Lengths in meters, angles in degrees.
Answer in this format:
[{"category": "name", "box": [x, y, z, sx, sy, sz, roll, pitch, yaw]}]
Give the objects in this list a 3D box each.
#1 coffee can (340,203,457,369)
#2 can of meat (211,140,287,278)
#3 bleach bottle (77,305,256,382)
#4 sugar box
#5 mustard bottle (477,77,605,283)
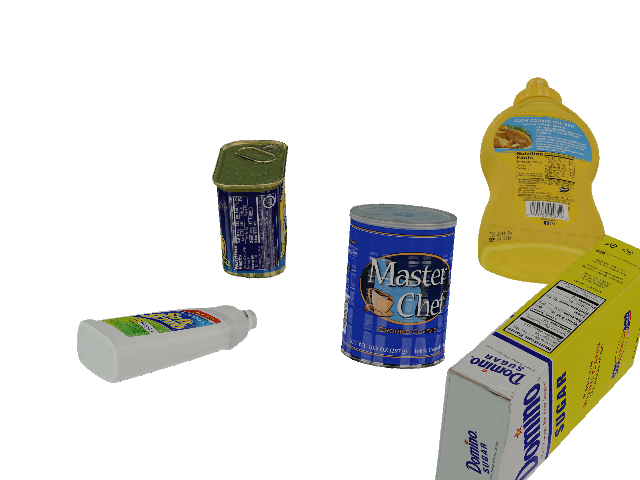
[{"category": "coffee can", "box": [0.075, 0.042, 1.031, 0.103, 0.140, 0.103, 3, 11, -1]}, {"category": "can of meat", "box": [-0.055, -0.027, 0.883, 0.057, 0.084, 0.102, -1, 25, 1]}, {"category": "bleach bottle", "box": [-0.198, 0.128, 1.460, 0.250, 0.068, 0.103, -11, 25, -41]}, {"category": "sugar box", "box": [0.137, 0.076, 0.633, 0.048, 0.093, 0.175, 24, 41, 30]}, {"category": "mustard bottle", "box": [0.179, -0.058, 0.874, 0.096, 0.191, 0.058, 5, -34, 3]}]
